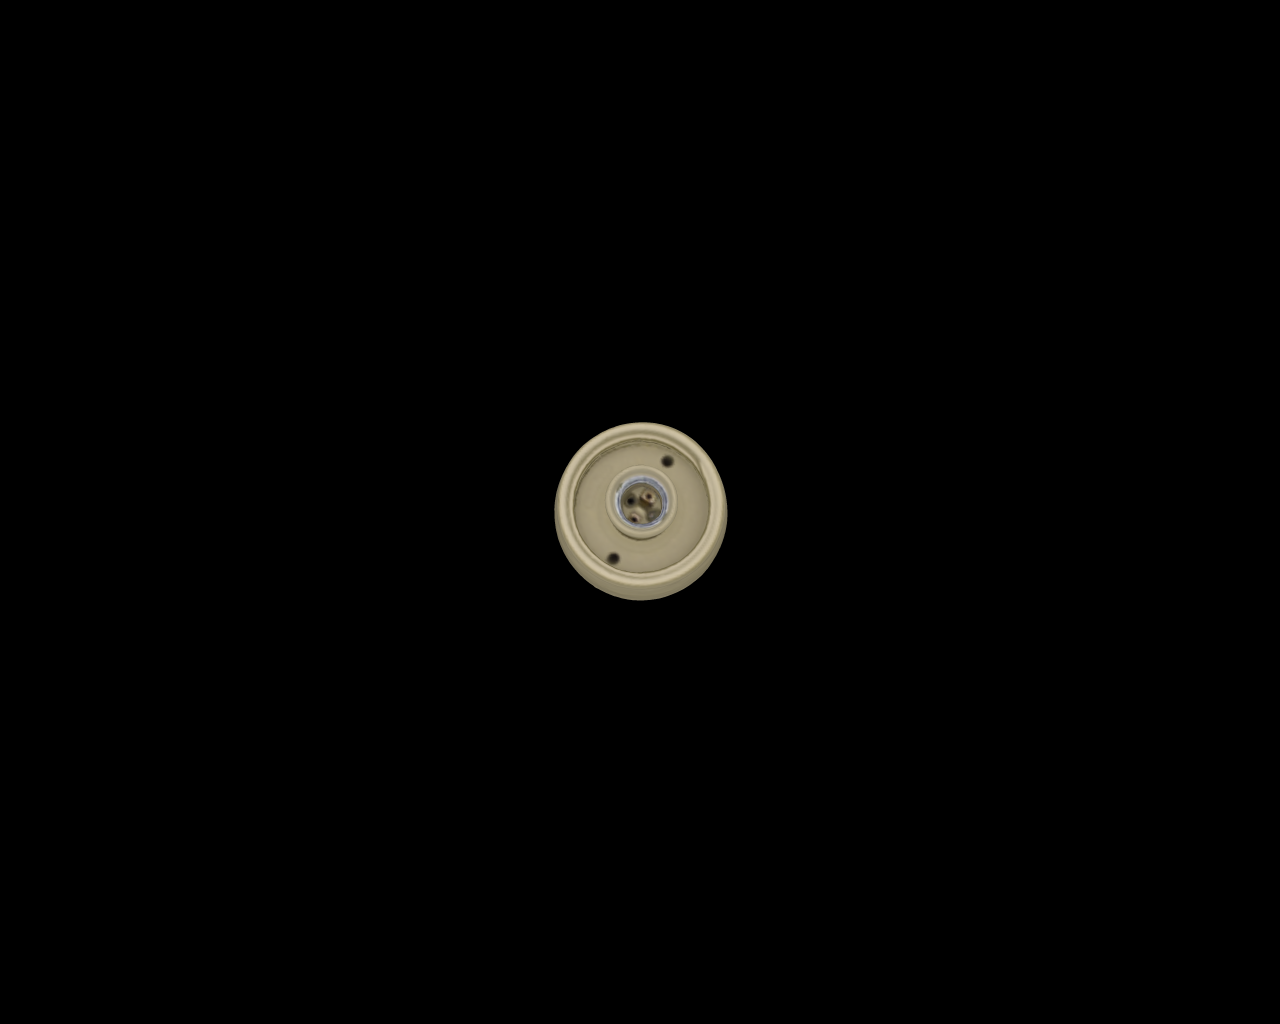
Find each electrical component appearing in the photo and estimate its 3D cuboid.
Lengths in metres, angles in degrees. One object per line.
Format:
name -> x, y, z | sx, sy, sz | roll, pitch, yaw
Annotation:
electrical component -> 0.001, -0.003, 0.650 | 0.108, 0.108, 0.060 | 0, -9, 0
